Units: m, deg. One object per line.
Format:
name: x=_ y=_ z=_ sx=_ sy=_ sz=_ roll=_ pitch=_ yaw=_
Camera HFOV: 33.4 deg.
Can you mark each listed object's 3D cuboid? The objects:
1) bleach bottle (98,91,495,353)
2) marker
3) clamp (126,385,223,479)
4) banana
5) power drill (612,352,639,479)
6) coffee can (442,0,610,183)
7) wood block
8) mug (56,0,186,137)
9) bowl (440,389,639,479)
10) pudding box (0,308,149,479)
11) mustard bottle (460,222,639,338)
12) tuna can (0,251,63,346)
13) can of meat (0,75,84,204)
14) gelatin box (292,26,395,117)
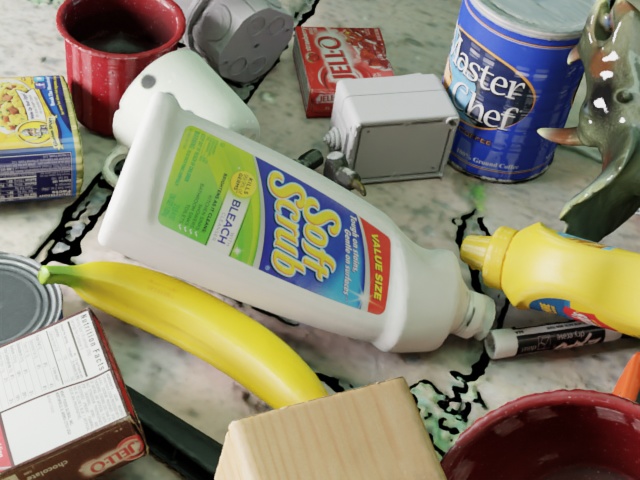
bleach bottle: x=-0.004 y=0.001 z=0.670 sx=0.250 sy=0.068 sz=0.102 roll=21 pitch=73 yaw=-12
marker: x=0.167 y=0.062 z=0.705 sx=0.121 sy=0.020 sz=0.020 roll=-6 pitch=47 yaw=-15
clamp: x=-0.043 y=0.139 z=0.580 sx=0.210 sy=0.036 sz=0.164 roll=-2 pitch=47 yaw=-7
banana: x=-0.073 y=0.059 z=0.645 sx=0.198 sy=0.037 sz=0.069 roll=25 pitch=26 yaw=8
power drill: x=0.257 y=0.138 z=0.619 sx=0.188 sy=0.057 sz=0.184 roll=23 pitch=44 yaw=14
coffee can: x=0.145 y=-0.128 z=0.801 sx=0.102 sy=0.140 sz=0.103 roll=5 pitch=45 yaw=-5
wood block: x=0.027 y=0.180 z=0.482 sx=0.090 sy=0.090 sz=0.206 roll=-12 pitch=63 yaw=-17
mug: x=-0.154 y=-0.139 z=0.802 sx=0.093 sy=0.081 sz=0.117 roll=-19 pitch=52 yaw=-26
bowl: x=0.134 y=0.159 z=0.545 sx=0.162 sy=0.055 sz=0.162 roll=-5 pitch=76 yaw=21
pudding box: x=-0.159 y=0.097 z=0.577 sx=0.113 sy=0.039 sz=0.090 roll=-22 pitch=44 yaw=-10
mustard bottle: x=0.179 y=0.029 z=0.663 sx=0.192 sy=0.058 sz=0.096 roll=17 pitch=-1 yaw=25
tuna can: x=-0.198 y=0.049 z=0.644 sx=0.086 sy=0.034 sz=0.086 roll=5 pitch=45 yaw=-5
can of meat: x=-0.214 y=-0.071 z=0.744 sx=0.083 sy=0.057 sz=0.102 roll=-6 pitch=48 yaw=-18
gelatin box: x=0.020 y=-0.138 z=0.867 sx=0.073 sy=0.030 sz=0.089 roll=-1 pitch=46 yaw=-11
